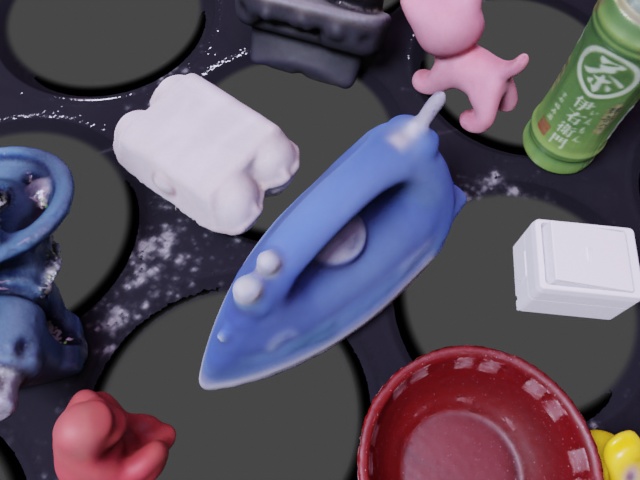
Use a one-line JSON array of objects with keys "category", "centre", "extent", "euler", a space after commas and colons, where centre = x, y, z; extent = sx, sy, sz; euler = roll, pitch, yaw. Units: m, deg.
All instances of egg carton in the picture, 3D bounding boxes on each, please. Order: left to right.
[{"category": "egg carton", "centre": [-0.098, -0.073, 0.487], "extent": [0.150, 0.069, 0.107], "euler": [33, 67, 13]}]

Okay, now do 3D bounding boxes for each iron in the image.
[{"category": "iron", "centre": [0.004, 0.001, 0.416], "extent": [0.118, 0.141, 0.259], "euler": [41, 69, 16]}]

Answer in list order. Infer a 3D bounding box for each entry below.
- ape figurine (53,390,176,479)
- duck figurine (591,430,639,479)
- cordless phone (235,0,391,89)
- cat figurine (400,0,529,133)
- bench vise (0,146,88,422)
[{"category": "ape figurine", "centre": [-0.143, 0.130, 0.375], "extent": [0.076, 0.092, 0.077], "euler": [-31, 69, -16]}, {"category": "duck figurine", "centre": [0.212, 0.173, 0.374], "extent": [0.077, 0.086, 0.104], "euler": [-19, 67, -11]}, {"category": "cordless phone", "centre": [-0.004, -0.237, 0.506], "extent": [0.147, 0.185, 0.094], "euler": [12, 64, 4]}, {"category": "cat figurine", "centre": [0.132, -0.179, 0.522], "extent": [0.127, 0.118, 0.067], "euler": [41, 69, 16]}, {"category": "bench vise", "centre": [-0.210, -0.003, 0.365], "extent": [0.122, 0.220, 0.207], "euler": [-30, 69, -15]}]
